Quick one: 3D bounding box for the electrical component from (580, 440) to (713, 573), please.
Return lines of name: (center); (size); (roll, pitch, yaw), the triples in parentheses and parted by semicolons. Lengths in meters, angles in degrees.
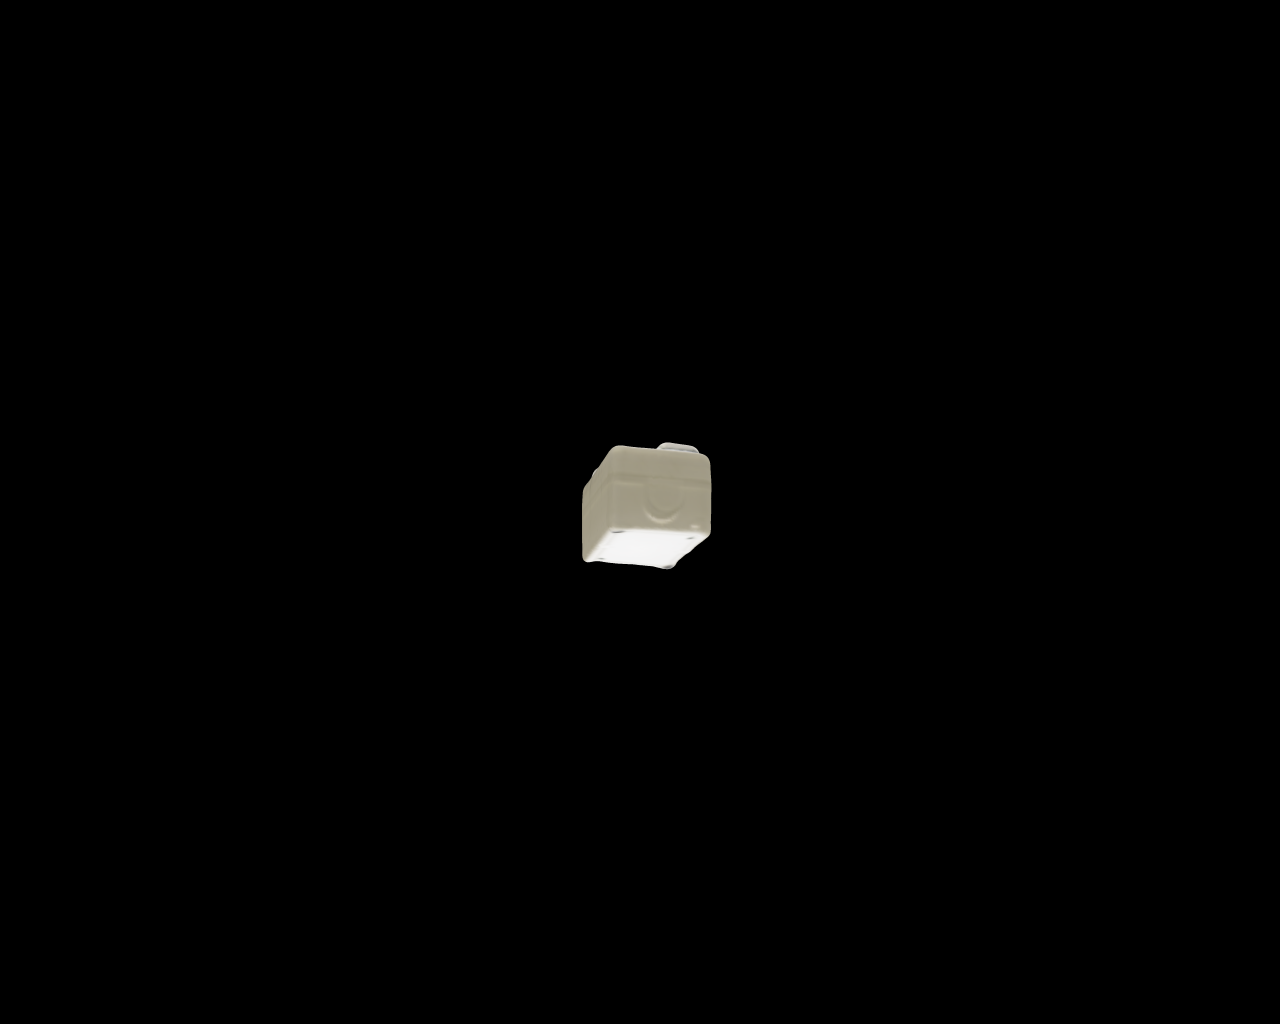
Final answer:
electrical component: (0.001, -0.003, 0.650); (0.062, 0.061, 0.096); (5, -19, -15)
